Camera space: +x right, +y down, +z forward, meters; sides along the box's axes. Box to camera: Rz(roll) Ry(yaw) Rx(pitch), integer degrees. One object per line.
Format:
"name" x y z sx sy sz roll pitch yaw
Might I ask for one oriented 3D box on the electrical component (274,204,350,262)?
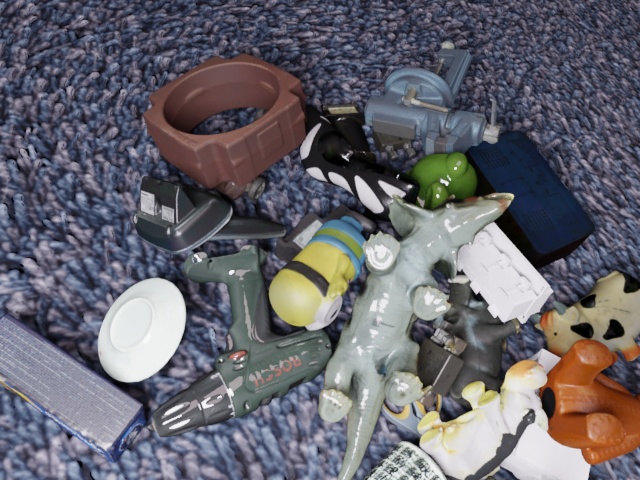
"electrical component" -0.002 -0.002 0.780 0.075 0.047 0.119 38 59 12

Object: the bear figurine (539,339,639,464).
"bear figurine" 0.362 0.198 0.611 0.196 0.131 0.120 10 59 2

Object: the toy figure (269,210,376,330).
"toy figure" 0.005 0.034 0.677 0.089 0.082 0.180 18 50 15

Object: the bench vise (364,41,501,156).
"bench vise" 0.199 -0.236 0.879 0.224 0.128 0.240 10 61 31

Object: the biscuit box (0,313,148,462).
"biscuit box" -0.294 0.167 0.609 0.203 0.059 0.063 31 57 9

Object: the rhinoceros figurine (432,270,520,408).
"rhinoceros figurine" 0.207 0.133 0.731 0.112 0.073 0.190 4 59 3

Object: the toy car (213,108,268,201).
"toy car" -0.096 -0.144 0.848 0.089 0.053 0.202 31 57 5

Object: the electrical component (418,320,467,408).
"electrical component" 0.141 0.152 0.665 0.045 0.078 0.102 30 95 -25

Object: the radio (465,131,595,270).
"radio" 0.325 -0.069 0.875 0.131 0.073 0.230 -16 65 -21

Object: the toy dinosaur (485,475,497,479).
"toy dinosaur" 0.170 0.358 0.531 0.471 0.105 0.198 -11 78 -27

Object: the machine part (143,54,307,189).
"machine part" -0.135 -0.177 0.792 0.202 0.087 0.201 35 63 30

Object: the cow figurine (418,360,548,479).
"cow figurine" 0.205 0.216 0.626 0.167 0.068 0.098 -35 93 4

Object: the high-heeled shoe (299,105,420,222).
"high-heeled shoe" 0.052 -0.130 0.802 0.086 0.145 0.249 -13 72 -42

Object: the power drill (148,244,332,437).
"power drill" -0.112 0.113 0.670 0.232 0.086 0.207 -12 58 -20

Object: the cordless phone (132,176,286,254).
"cordless phone" -0.151 -0.032 0.755 0.184 0.088 0.147 2 10 -42

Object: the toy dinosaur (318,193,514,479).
"toy dinosaur" 0.083 0.102 0.660 0.131 0.192 0.404 26 101 10

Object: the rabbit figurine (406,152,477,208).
"rabbit figurine" 0.178 -0.032 0.791 0.121 0.159 0.170 23 72 -8

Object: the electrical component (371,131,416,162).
"electrical component" 0.126 -0.176 0.930 0.063 0.021 0.094 -13 61 -19

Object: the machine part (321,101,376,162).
"machine part" 0.053 -0.182 0.911 0.084 0.039 0.139 -9 58 -26

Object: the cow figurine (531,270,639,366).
"cow figurine" 0.394 0.114 0.769 0.195 0.085 0.127 -35 77 -25
